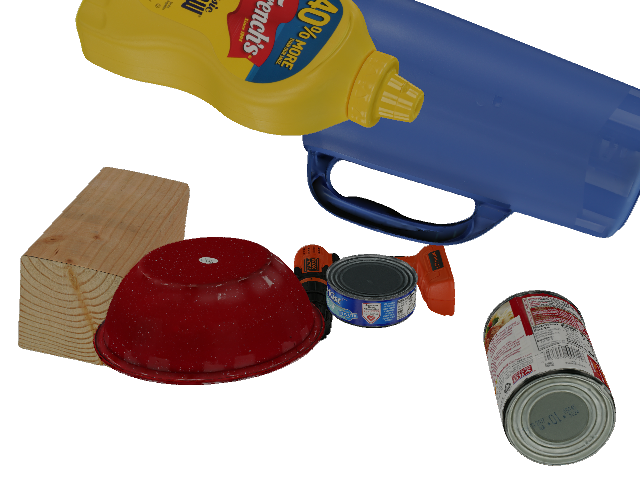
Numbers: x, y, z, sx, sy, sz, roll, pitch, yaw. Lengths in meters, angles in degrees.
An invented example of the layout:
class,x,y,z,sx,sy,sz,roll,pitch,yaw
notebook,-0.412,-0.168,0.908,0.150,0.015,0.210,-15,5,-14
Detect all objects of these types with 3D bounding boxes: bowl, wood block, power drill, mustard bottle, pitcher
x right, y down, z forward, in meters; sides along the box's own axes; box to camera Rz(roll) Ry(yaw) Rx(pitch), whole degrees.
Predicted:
class,x,y,z,sx,sy,sz,roll,pitch,yaw
bowl,-0.078,0.039,0.738,0.162,0.055,0.162,-2,21,0
wood block,-0.191,0.017,0.969,0.090,0.091,0.206,12,26,3
power drill,0.058,0.056,1.234,0.187,0.057,0.184,-2,28,0
mustard bottle,-0.032,-0.109,0.594,0.192,0.096,0.058,24,-30,14
pitcher,0.113,-0.080,0.778,0.243,0.149,0.144,21,47,9

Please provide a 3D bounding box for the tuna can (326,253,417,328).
class,x,y,z,sx,sy,sz,roll,pitch,yaw
tuna can,0.048,0.047,1.002,0.086,0.034,0.086,0,27,0

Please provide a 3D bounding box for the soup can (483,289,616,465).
class,x,y,z,sx,sy,sz,roll,pitch,yaw
soup can,0.141,0.084,0.667,0.068,0.068,0.102,0,25,2
